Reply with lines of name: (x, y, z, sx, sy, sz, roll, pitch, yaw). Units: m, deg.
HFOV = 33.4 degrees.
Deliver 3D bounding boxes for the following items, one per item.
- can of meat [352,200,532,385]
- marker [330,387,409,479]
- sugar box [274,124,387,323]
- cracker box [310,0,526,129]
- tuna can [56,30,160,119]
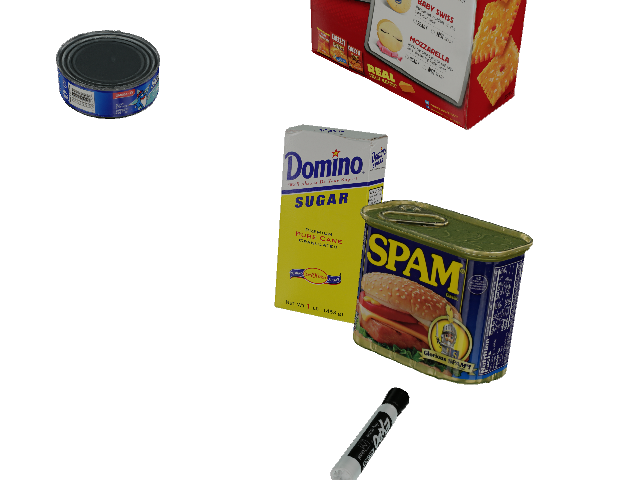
can of meat: (0.068, 0.030, 0.632, 0.102, 0.084, 0.057, 20, 23, 39)
marker: (0.041, 0.149, 0.823, 0.020, 0.020, 0.121, 0, 23, 28)
sugar box: (0.009, -0.017, 1.010, 0.093, 0.176, 0.048, 9, 16, 26)
cracker box: (0.071, -0.211, 0.783, 0.164, 0.214, 0.072, 32, 52, 31)
tuna can: (-0.179, -0.141, 0.904, 0.086, 0.034, 0.086, 4, 43, -4)
